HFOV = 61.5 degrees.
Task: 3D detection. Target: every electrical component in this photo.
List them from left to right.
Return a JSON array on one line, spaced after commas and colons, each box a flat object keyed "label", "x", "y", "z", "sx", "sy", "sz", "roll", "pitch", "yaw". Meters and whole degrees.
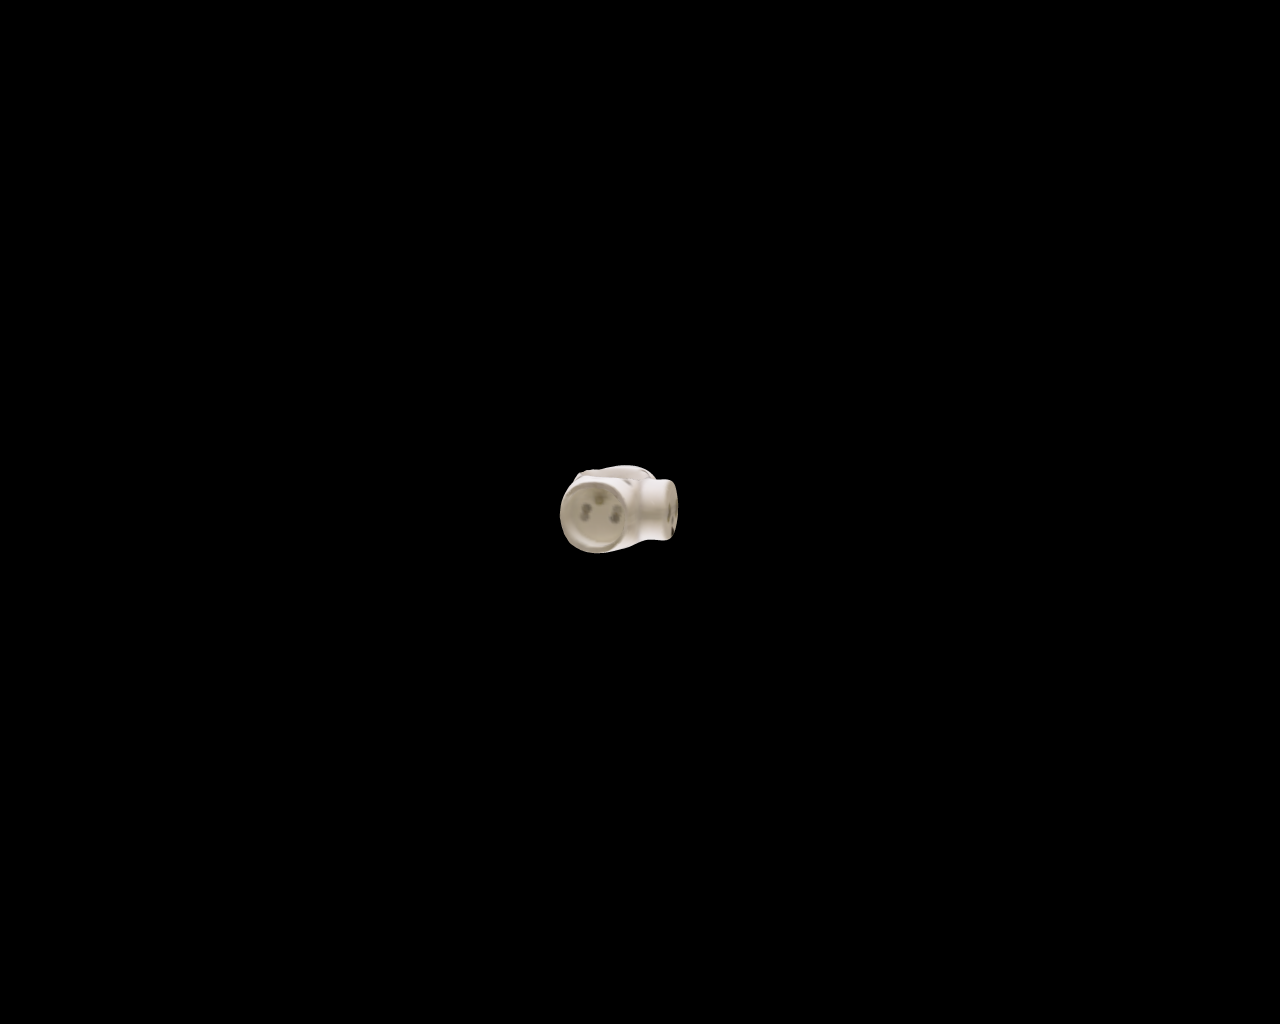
[{"label": "electrical component", "x": 0.001, "y": -0.003, "z": 0.650, "sx": 0.079, "sy": 0.044, "sz": 0.077, "roll": 3, "pitch": 10, "yaw": 15}]
